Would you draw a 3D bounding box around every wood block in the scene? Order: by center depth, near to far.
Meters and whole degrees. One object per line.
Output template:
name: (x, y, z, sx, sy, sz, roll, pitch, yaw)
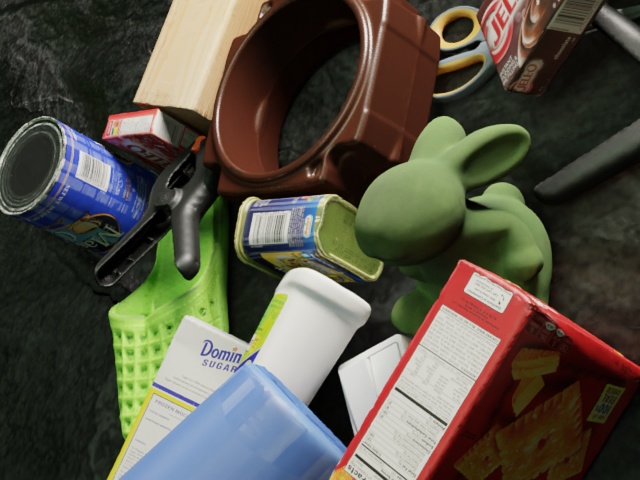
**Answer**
wood block: (-0.090, -0.207, 1.049, 0.090, 0.090, 0.206, 12, 78, 41)

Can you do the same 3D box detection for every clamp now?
clamp: (0.255, -0.108, 0.756, 0.210, 0.036, 0.164, -2, 76, 39)
clamp: (-0.142, -0.023, 0.987, 0.120, 0.039, 0.171, -9, 44, 26)

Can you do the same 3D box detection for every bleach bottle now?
bleach bottle: (-0.055, 0.144, 0.822, 0.250, 0.068, 0.103, -60, 9, -10)

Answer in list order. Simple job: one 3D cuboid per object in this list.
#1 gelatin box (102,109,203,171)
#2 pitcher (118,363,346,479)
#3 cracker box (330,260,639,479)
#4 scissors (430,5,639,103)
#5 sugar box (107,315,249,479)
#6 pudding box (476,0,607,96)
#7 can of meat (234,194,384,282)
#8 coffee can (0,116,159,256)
gelatin box: (-0.156, -0.095, 1.053, 0.073, 0.089, 0.030, -1, 69, 40)
pitcher: (-0.086, 0.210, 0.716, 0.243, 0.149, 0.145, -45, 19, -5)
cracker box: (0.101, 0.141, 0.685, 0.072, 0.164, 0.214, 31, 91, 45)
scissors: (0.164, -0.177, 0.878, 0.202, 0.016, 0.096, -24, 57, 29)
sugar box: (-0.109, 0.162, 0.901, 0.093, 0.048, 0.176, 26, 84, 5)
pudding box: (0.166, -0.179, 0.804, 0.114, 0.039, 0.090, 121, 146, -44)
can of meat: (-0.006, 0.001, 0.879, 0.084, 0.102, 0.057, -3, 70, 36)
coffee can: (-0.236, -0.048, 1.061, 0.103, 0.140, 0.103, -17, 60, 33)
